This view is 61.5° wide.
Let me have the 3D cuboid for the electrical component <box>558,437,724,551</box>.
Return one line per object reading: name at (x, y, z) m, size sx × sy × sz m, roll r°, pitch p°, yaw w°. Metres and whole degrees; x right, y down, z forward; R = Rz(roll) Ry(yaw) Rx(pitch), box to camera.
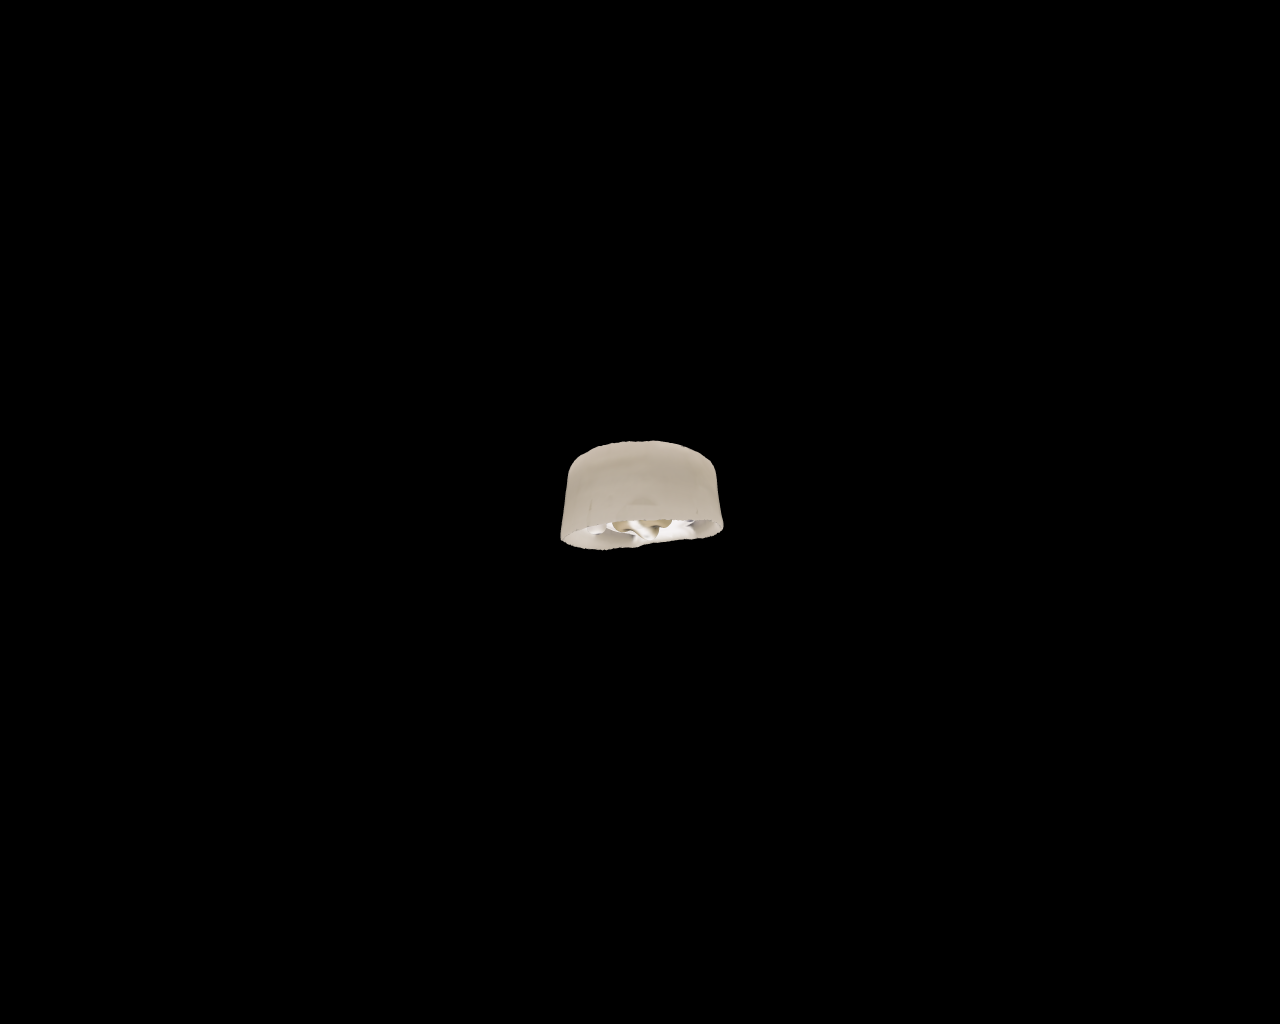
electrical component at (0.001, -0.003, 0.650) m, size 0.099 × 0.064 × 0.099 m, roll 0°, pitch -23°, yaw 0°
